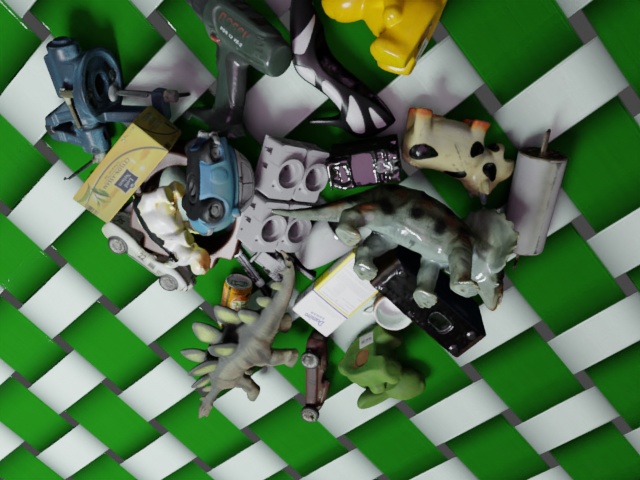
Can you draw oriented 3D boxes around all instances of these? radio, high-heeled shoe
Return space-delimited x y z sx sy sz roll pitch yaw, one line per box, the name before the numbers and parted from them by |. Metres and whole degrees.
radio | 0.190 0.097 0.959 0.229 0.131 0.073 39 112 -11
high-heeled shoe | 0.037 -0.275 0.836 0.145 0.086 0.248 -3 122 11

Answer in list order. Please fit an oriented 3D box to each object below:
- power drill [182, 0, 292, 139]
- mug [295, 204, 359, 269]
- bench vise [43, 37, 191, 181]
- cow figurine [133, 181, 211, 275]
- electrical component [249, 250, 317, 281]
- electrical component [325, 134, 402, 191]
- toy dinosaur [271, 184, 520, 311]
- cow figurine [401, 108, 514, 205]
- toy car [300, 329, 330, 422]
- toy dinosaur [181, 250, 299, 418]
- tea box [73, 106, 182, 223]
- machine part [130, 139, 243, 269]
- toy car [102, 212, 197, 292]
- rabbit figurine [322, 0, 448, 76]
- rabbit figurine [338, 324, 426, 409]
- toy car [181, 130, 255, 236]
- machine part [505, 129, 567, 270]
power drill | -0.155 -0.279 0.848 0.232 0.086 0.207 34 118 21
mug | -0.002 -0.003 0.970 0.109 0.081 0.107 46 119 -3
bench vise | -0.346 -0.220 0.893 0.241 0.129 0.223 5 118 10
cow figurine | -0.253 -0.010 0.908 0.098 0.068 0.167 -14 109 19
electrical component | -0.066 0.043 1.001 0.119 0.075 0.047 37 112 -13
electrical component | 0.073 -0.129 0.869 0.115 0.134 0.058 -6 111 9
toy dinosaur | 0.144 -0.018 0.839 0.405 0.192 0.131 30 141 -2
cow figurine | 0.224 -0.135 0.869 0.195 0.085 0.127 11 105 -12
toy car | -0.007 0.277 1.090 0.053 0.089 0.201 4 114 9
toy dinosaur | -0.139 0.192 1.007 0.198 0.105 0.471 11 125 -40
tea box | -0.302 -0.119 0.846 0.068 0.098 0.169 41 111 -20
machine part | -0.224 -0.064 0.964 0.201 0.087 0.200 17 116 -2
toy car | -0.320 0.025 1.022 0.201 0.073 0.056 38 114 -10
rabbit figurine | 0.086 -0.344 0.785 0.173 0.122 0.162 29 113 14
rabbit figurine | 0.130 0.273 1.061 0.170 0.121 0.159 37 118 -26
toy car | -0.156 -0.090 0.848 0.103 0.109 0.161 -2 101 -34
machine part | 0.353 -0.064 0.895 0.079 0.079 0.243 5 115 5
